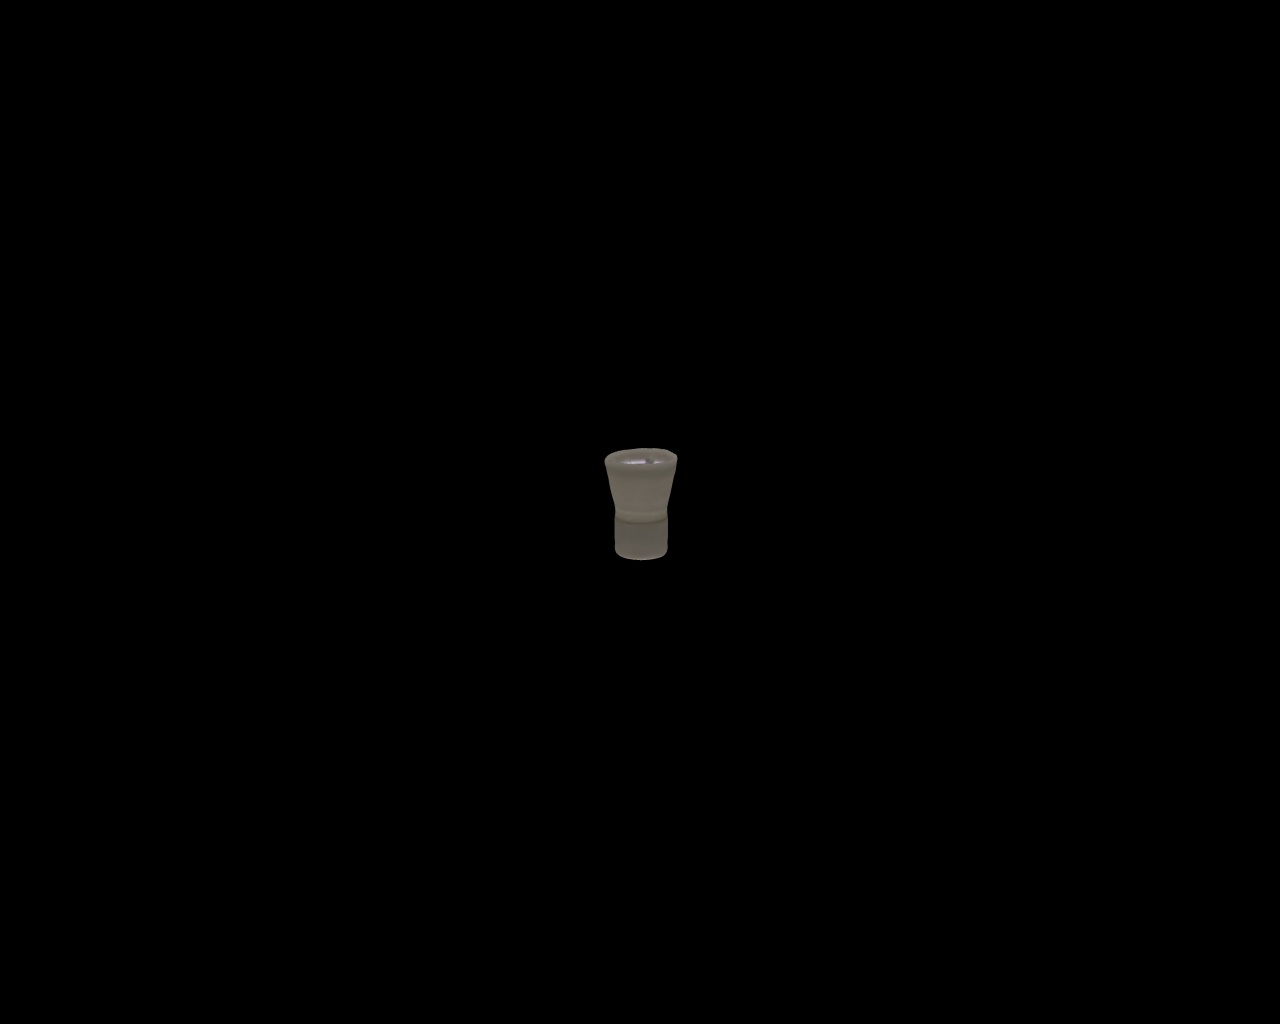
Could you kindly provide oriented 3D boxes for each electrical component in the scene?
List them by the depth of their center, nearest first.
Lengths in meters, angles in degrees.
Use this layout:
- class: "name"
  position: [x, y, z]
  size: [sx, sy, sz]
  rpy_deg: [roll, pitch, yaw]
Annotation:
- class: "electrical component"
  position: [0.001, -0.003, 0.650]
  size: [0.044, 0.065, 0.044]
  rpy_deg: [0, 15, 0]
